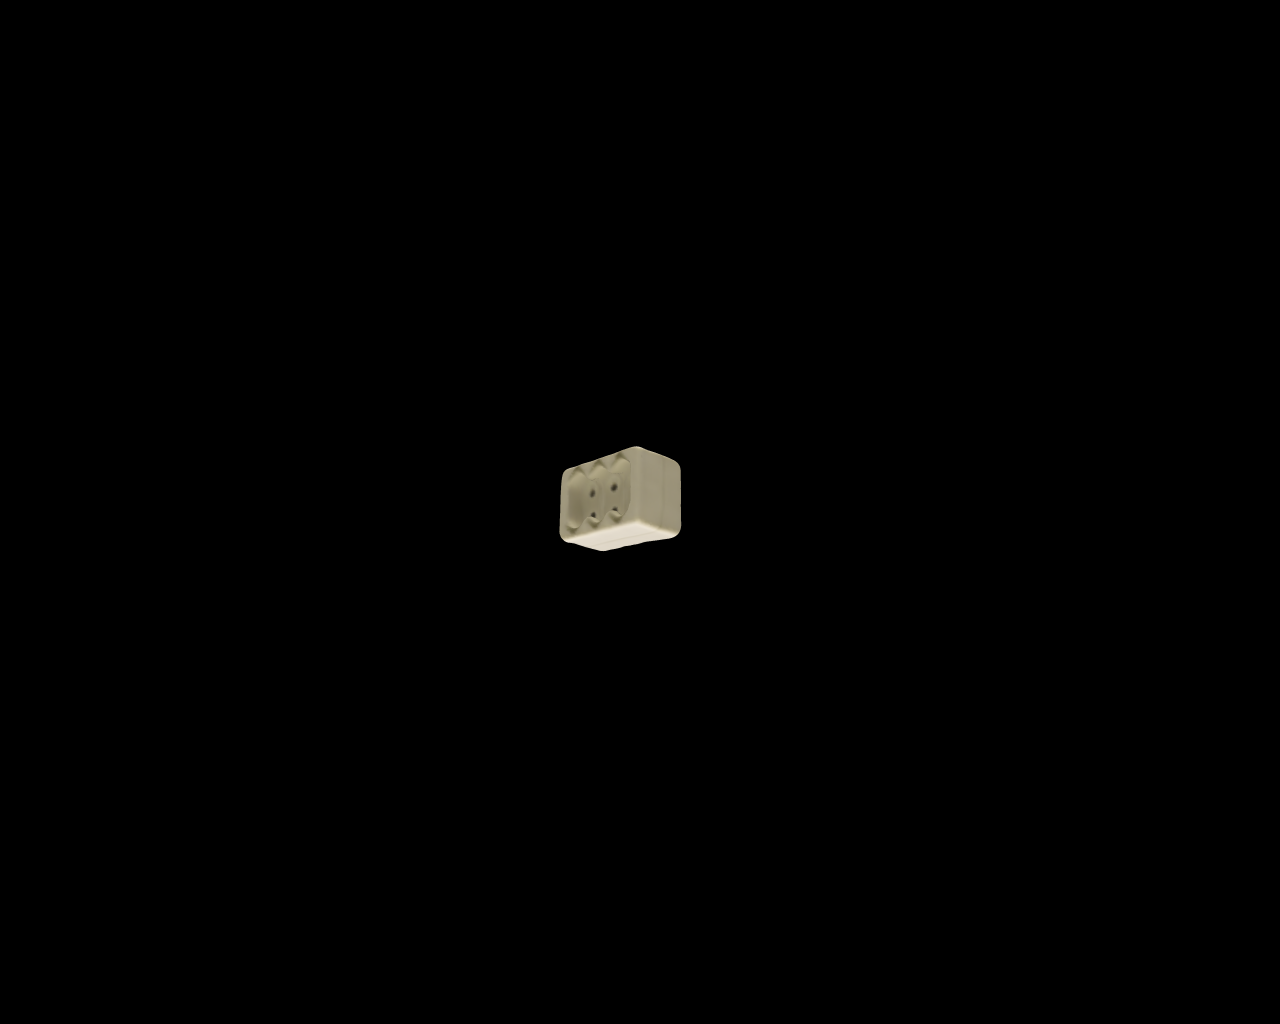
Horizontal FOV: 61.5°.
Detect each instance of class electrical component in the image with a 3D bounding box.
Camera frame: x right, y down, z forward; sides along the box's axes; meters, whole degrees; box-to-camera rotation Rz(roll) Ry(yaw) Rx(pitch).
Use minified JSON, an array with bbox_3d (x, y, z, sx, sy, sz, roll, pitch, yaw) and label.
[{"bbox_3d":[0.001,-0.003,0.650,0.065,0.047,0.077,-14,-22,40],"label":"electrical component"}]
